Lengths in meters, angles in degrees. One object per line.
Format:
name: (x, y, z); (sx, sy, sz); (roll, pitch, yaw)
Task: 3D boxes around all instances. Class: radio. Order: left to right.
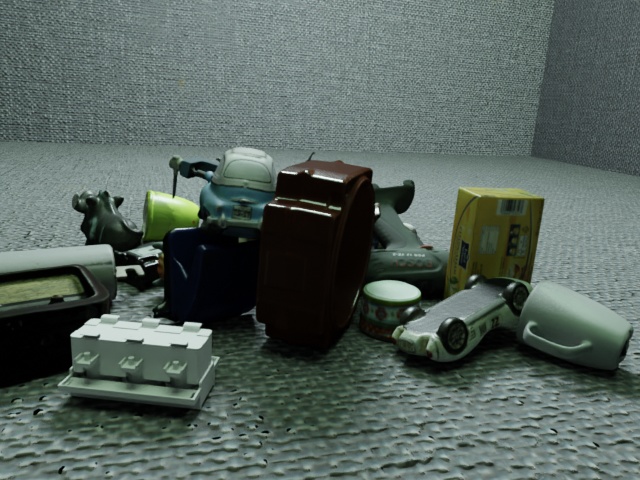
radio: (-0.333, 0.087, 0.529); (0.229, 0.073, 0.131); (-10, 19, -38)

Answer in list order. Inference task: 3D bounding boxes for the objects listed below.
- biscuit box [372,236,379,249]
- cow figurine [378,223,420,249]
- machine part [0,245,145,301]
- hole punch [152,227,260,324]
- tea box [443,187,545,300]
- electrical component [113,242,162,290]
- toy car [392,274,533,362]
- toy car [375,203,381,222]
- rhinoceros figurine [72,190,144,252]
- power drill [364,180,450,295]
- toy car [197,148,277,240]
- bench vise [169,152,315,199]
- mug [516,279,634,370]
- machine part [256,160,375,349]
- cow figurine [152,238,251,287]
biscuit box: (0.016, -0.030, 0.968); (0.063, 0.059, 0.203); (-11, 38, -41)
cow figurine: (0.101, -0.016, 1.019); (0.168, 0.068, 0.098); (14, 12, 24)
machine part: (-0.345, 0.049, 0.663); (0.243, 0.079, 0.079); (-7, 18, -30)
hole punch: (-0.121, 0.044, 0.649); (0.092, 0.115, 0.142); (9, 12, 43)
tea box: (0.233, 0.017, 0.730); (0.098, 0.169, 0.068); (2, 16, -11)
electrical component: (-0.239, 0.032, 0.803); (0.075, 0.047, 0.119); (13, 17, 32)
toy car: (0.173, 0.090, 0.631); (0.202, 0.056, 0.074); (-21, 17, -32)
toy car: (-0.002, -0.002, 0.793); (0.202, 0.053, 0.089); (-31, 20, 20)
rhinoceros figurine: (-0.349, -0.023, 0.869); (0.073, 0.112, 0.191); (-11, 29, -37)
power drill: (0.147, 0.001, 0.844); (0.232, 0.085, 0.207); (-6, 53, -13)
toy car: (-0.095, -0.060, 0.653); (0.109, 0.102, 0.162); (6, 11, -8)
bench vise: (-0.125, -0.088, 0.877); (0.241, 0.128, 0.224); (22, 24, 10)
mug: (0.285, 0.102, 0.603); (0.107, 0.080, 0.109); (21, 22, 36)
machine part: (0.004, 0.011, 0.639); (0.087, 0.200, 0.201); (10, 16, 15)
cow figurine: (-0.156, 0.027, 0.770); (0.127, 0.085, 0.195); (4, 12, 8)
